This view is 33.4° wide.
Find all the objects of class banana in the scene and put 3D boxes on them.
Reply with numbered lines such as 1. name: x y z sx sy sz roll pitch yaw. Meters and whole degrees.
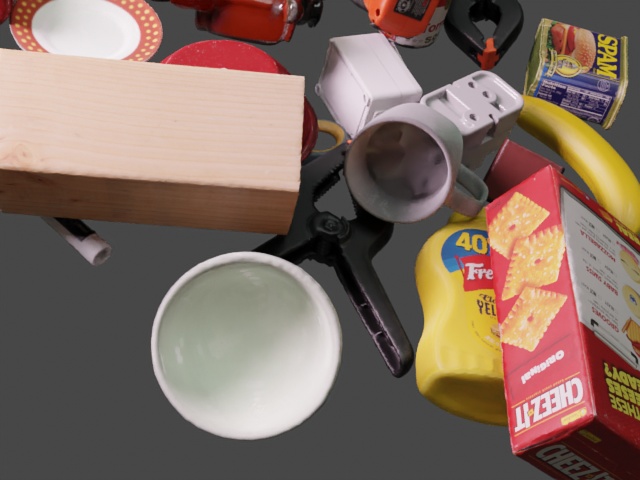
1. banana: 0.231 -0.066 0.937 0.069 0.037 0.198 -8 52 -23

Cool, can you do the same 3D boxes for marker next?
1. marker: -0.200 -0.024 0.784 0.121 0.020 0.020 39 50 19

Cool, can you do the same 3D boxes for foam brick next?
1. foam brick: 0.163 -0.049 0.867 0.053 0.051 0.078 28 9 5

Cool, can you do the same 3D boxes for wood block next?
1. wood block: -0.118 -0.065 0.747 0.206 0.090 0.091 4 70 -6

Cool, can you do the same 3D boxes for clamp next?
1. clamp: 0.169 -0.243 1.065 0.120 0.039 0.171 -13 59 2
2. clamp: -0.005 0.001 0.807 0.164 0.036 0.210 12 49 -5

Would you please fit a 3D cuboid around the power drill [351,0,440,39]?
1. power drill: 0.047 -0.275 0.952 0.057 0.184 0.188 7 25 -37

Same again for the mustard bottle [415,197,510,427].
1. mustard bottle: 0.117 0.041 0.791 0.096 0.058 0.191 17 45 -14

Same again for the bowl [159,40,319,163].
1. bowl: -0.080 -0.113 0.859 0.162 0.055 0.162 2 45 -3

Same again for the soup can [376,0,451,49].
1. soup can: 0.094 -0.241 1.011 0.068 0.102 0.068 9 47 -9

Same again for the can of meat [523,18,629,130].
1. can of meat: 0.242 -0.160 1.013 0.084 0.057 0.102 15 46 2

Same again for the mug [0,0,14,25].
1. mug: -0.305 -0.227 0.897 0.117 0.093 0.081 -12 54 16

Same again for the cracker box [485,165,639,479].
1. cracker box: 0.195 0.076 0.733 0.164 0.072 0.213 33 40 -29

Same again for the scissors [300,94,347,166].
1. scissors: -0.045 -0.059 0.863 0.096 0.016 0.201 23 46 8
